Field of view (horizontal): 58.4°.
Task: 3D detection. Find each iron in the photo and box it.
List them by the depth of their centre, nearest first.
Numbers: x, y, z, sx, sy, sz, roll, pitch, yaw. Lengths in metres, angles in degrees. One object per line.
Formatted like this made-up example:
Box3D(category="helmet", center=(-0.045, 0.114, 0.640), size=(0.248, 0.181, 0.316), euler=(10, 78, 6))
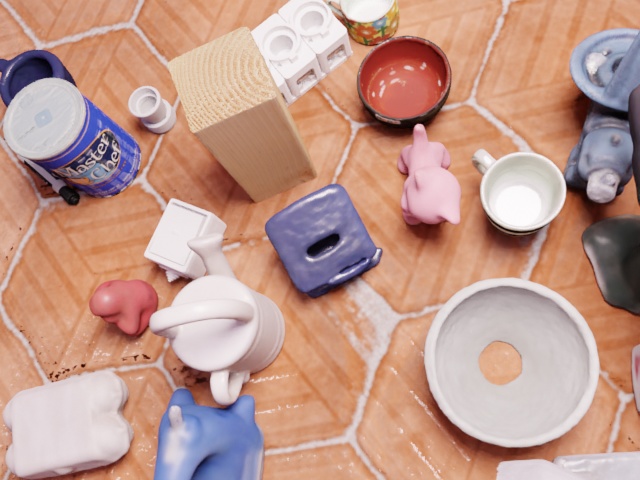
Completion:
Box3D(category="iron", center=(-0.137, 0.286, 0.582), size=(0.118, 0.141, 0.258), euler=(2, 76, 12))

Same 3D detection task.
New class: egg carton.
Box3D(category="egg carton", center=(-0.293, 0.217, 0.668), size=(0.150, 0.069, 0.107), euler=(-16, 73, 6))

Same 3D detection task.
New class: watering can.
Box3D(category="watering can", center=(-0.112, 0.081, 0.605), size=(0.101, 0.194, 0.172), euler=(-31, 72, 2))

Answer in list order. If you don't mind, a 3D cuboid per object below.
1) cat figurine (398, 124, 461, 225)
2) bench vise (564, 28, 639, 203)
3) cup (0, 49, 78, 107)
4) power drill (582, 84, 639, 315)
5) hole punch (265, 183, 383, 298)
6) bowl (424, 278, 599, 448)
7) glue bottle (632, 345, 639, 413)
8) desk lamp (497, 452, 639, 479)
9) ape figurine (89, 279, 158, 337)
Box3D(category="cat figurine", center=(0.120, -0.067, 0.640), size=(0.067, 0.118, 0.128), euler=(-8, 74, 9))
Box3D(category="bench vise", center=(0.320, -0.147, 0.570), size=(0.121, 0.220, 0.207), euler=(-3, 75, 10))
Box3D(category="cup", center=(-0.378, -0.202, 0.784), size=(0.117, 0.095, 0.092), euler=(27, 82, 17))
Box3D(category="power drill", center=(0.318, -0.008, 0.539), size=(0.075, 0.209, 0.229), euler=(-17, 73, 6))
Box3D(category="hole punch", center=(0.006, 0.002, 0.658), size=(0.108, 0.091, 0.101), euler=(-29, 72, 2))
Box3D(category="bowl", center=(0.194, 0.127, 0.597), size=(0.167, 0.075, 0.167), euler=(-3, 75, 10))
Box3D(category="glue bottle", center=(0.329, 0.127, 0.519), size=(0.037, 0.173, 0.078), euler=(-5, 74, 10))
Box3D(category="desk lamp", center=(0.245, 0.239, 0.484), size=(0.203, 0.214, 0.118), euler=(-9, 74, 9))
Box3D(category="ape figurine", center=(-0.241, 0.077, 0.684), size=(0.076, 0.092, 0.077), euler=(-28, 72, 3))
